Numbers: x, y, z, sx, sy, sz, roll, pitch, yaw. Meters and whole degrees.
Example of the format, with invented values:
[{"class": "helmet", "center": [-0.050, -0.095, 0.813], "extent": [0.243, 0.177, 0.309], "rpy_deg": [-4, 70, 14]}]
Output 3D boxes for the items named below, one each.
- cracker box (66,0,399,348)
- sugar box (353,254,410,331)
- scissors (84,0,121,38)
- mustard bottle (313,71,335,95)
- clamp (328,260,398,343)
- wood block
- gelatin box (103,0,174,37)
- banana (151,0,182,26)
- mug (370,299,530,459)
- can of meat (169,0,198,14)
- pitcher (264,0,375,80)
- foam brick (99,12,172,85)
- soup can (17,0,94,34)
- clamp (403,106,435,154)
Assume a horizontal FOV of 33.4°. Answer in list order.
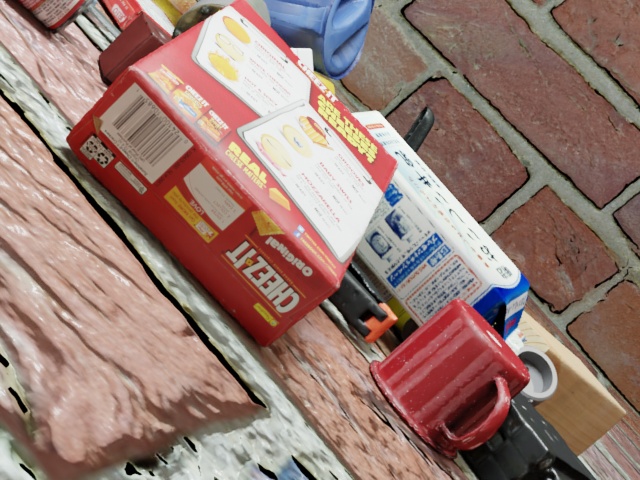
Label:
[{"class": "cracker box", "center": [-0.043, -0.053, 0.668], "extent": [0.164, 0.072, 0.213], "rpy_deg": [46, 24, -8]}, {"class": "sugar box", "center": [0.066, 0.040, 0.988], "extent": [0.176, 0.048, 0.093], "rpy_deg": [45, 10, -29]}, {"class": "scissors", "center": [-0.211, -0.211, 0.889], "extent": [0.202, 0.016, 0.096], "rpy_deg": [49, 11, 14]}, {"class": "mustard bottle", "center": [-0.061, -0.184, 1.216], "extent": [0.191, 0.096, 0.058], "rpy_deg": [24, 64, -64]}, {"class": "clamp", "center": [-0.006, 0.001, 0.859], "extent": [0.210, 0.036, 0.164], "rpy_deg": [50, 8, 25]}, {"class": "wood block", "center": [0.218, 0.145, 1.091], "extent": [0.205, 0.090, 0.091], "rpy_deg": [36, 14, -46]}, {"class": "gelatin box", "center": [-0.169, -0.209, 1.024], "extent": [0.073, 0.030, 0.089], "rpy_deg": [55, 11, 34]}, {"class": "banana", "center": [-0.183, -0.257, 1.111], "extent": [0.198, 0.037, 0.069], "rpy_deg": [52, 28, 12]}, {"class": "mug", "center": [0.099, 0.102, 0.762], "extent": [0.093, 0.081, 0.117], "rpy_deg": [42, 10, -26]}, {"class": "can of meat", "center": [-0.137, -0.251, 1.172], "extent": [0.102, 0.084, 0.057], "rpy_deg": [47, 10, -3]}, {"class": "pitcher", "center": [-0.068, -0.289, 1.291], "extent": [0.243, 0.145, 0.149], "rpy_deg": [20, -28, 21]}, {"class": "foam brick", "center": [-0.122, -0.125, 0.814], "extent": [0.078, 0.051, 0.053], "rpy_deg": [41, 11, -32]}, {"class": "soup can", "center": [-0.201, -0.201, 0.736], "extent": [0.102, 0.068, 0.068], "rpy_deg": [41, 11, -27]}, {"class": "clamp", "center": [0.071, -0.070, 1.163], "extent": [0.039, 0.120, 0.171], "rpy_deg": [-75, 157, -69]}]
